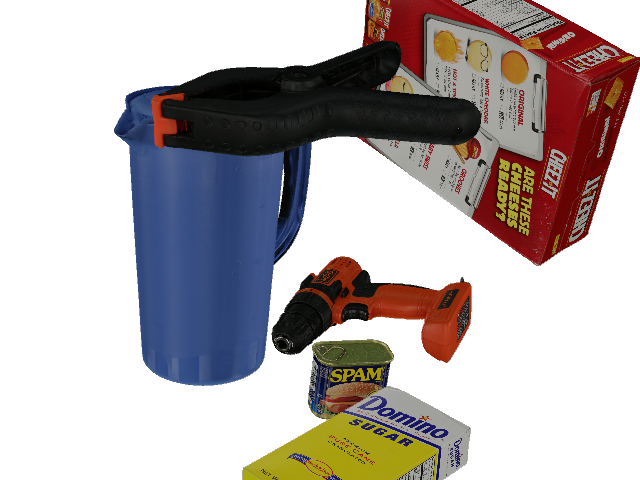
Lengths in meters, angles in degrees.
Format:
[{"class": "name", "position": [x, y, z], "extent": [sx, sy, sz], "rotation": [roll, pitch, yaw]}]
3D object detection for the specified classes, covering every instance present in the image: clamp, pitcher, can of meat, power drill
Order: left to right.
[{"class": "pitcher", "position": [-0.088, -0.008, 0.909], "extent": [0.149, 0.243, 0.145], "rotation": [4, 19, 2]}, {"class": "clamp", "position": [-0.009, -0.080, 0.593], "extent": [0.171, 0.039, 0.120], "rotation": [-3, 23, -11]}, {"class": "can of meat", "position": [0.036, 0.178, 1.361], "extent": [0.102, 0.084, 0.057], "rotation": [0, 24, -17]}, {"class": "power drill", "position": [0.058, 0.080, 1.151], "extent": [0.188, 0.057, 0.184], "rotation": [10, 29, 21]}]

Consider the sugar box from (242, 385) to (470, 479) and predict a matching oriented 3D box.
[{"class": "sugar box", "position": [0.032, 0.181, 0.863], "extent": [0.093, 0.048, 0.175], "rotation": [24, 36, 38]}]

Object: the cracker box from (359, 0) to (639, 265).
[{"class": "cracker box", "position": [0.124, -0.109, 0.822], "extent": [0.072, 0.164, 0.214], "rotation": [-27, 50, -33]}]
